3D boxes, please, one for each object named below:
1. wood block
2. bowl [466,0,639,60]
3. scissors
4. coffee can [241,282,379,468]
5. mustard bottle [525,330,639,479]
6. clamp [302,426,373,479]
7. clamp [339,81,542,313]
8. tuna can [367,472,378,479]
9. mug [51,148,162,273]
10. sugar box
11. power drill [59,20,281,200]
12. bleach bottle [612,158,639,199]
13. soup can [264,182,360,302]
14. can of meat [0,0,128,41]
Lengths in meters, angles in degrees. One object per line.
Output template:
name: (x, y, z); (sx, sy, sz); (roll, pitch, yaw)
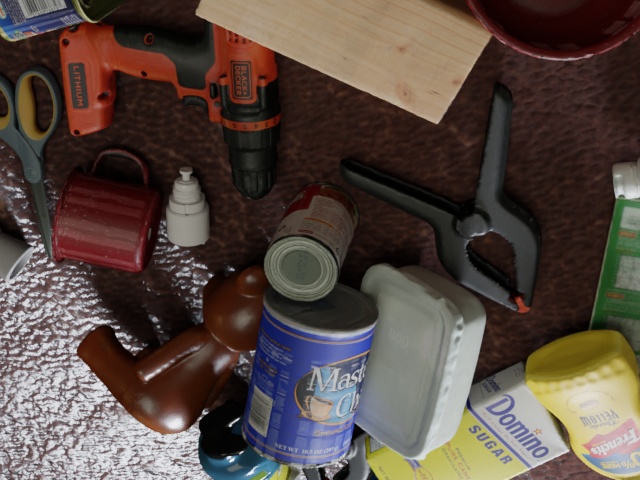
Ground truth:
wood block: (0.019, -0.185, 0.821); (0.206, 0.091, 0.090); (22, 122, -12)
bowl: (0.175, -0.213, 0.790); (0.162, 0.055, 0.162); (0, 97, -1)
scissors: (-0.291, -0.078, 1.023); (0.096, 0.016, 0.202); (18, 122, 5)
coffee can: (-0.010, 0.118, 0.961); (0.103, 0.102, 0.140); (13, 112, 6)
mustard bottle: (0.274, 0.170, 0.993); (0.096, 0.058, 0.191); (-22, 119, 28)
clamp: (0.016, 0.196, 1.090); (0.120, 0.039, 0.172); (28, 115, 4)
clamp: (0.123, -0.021, 0.941); (0.165, 0.036, 0.210); (-18, 113, 22)
tuna can: (0.082, 0.273, 1.120); (0.086, 0.033, 0.086); (6, 120, 11)
mug: (-0.193, -0.027, 0.994); (0.081, 0.093, 0.117); (12, 85, 1)
sugar box: (0.142, 0.199, 1.037); (0.176, 0.048, 0.093); (-28, 109, 15)
power drill: (-0.126, -0.125, 0.933); (0.188, 0.057, 0.184); (3, 116, 9)
bleach bottle: (0.360, -0.070, 0.843); (0.251, 0.068, 0.102); (-7, 117, 20)
soup can: (-0.006, 0.001, 0.947); (0.068, 0.102, 0.068); (6, 120, 10)
can of meat: (-0.215, -0.208, 0.881); (0.084, 0.102, 0.057); (-9, 115, 21)
